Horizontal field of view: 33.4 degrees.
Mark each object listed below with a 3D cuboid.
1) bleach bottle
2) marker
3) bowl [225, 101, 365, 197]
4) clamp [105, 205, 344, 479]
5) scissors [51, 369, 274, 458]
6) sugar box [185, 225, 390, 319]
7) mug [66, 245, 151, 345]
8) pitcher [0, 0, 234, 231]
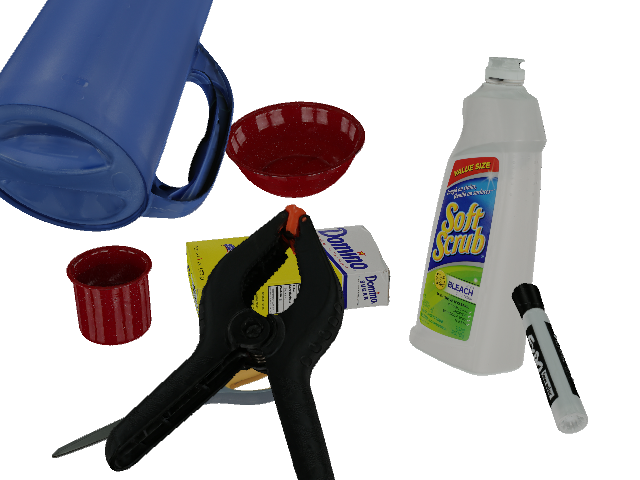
[{"bbox_3d":[0.132,-0.023,0.872,0.067,0.251,0.103,-5,16,-33],"label":"bleach bottle"},{"bbox_3d":[0.143,0.070,0.675,0.020,0.020,0.121,0,39,-7],"label":"marker"},{"bbox_3d":[-0.029,-0.097,1.228,0.162,0.055,0.162,-2,37,1],"label":"bowl"},{"bbox_3d":[-0.025,0.062,0.563,0.120,0.171,0.039,21,-24,13],"label":"clamp"},{"bbox_3d":[-0.109,0.108,0.803,0.201,0.016,0.096,-11,34,-19],"label":"scissors"},{"bbox_3d":[-0.032,0.030,0.989,0.176,0.048,0.093,-8,30,-10],"label":"sugar box"},{"bbox_3d":[-0.242,0.059,1.201,0.117,0.081,0.093,23,37,35],"label":"mug"},{"bbox_3d":[-0.148,-0.132,0.801,0.145,0.242,0.149,-4,-40,25],"label":"pitcher"}]
